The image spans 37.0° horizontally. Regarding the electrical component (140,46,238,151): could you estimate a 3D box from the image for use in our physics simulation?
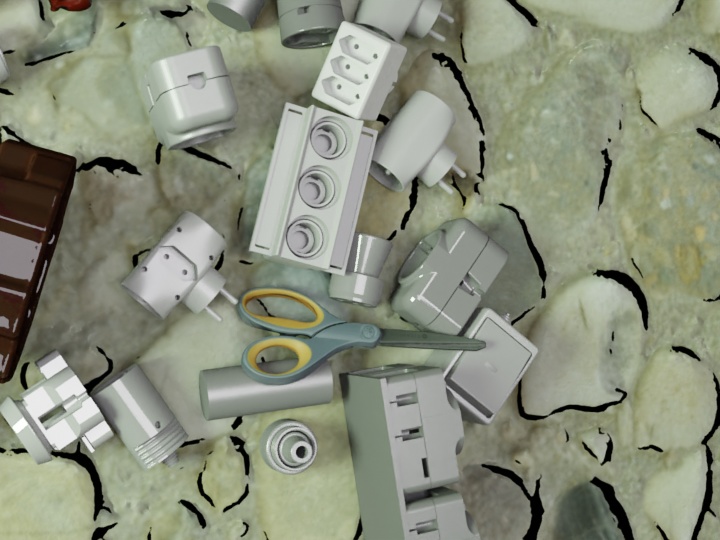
[{"bbox_3d":[-0.130,-0.128,0.825,0.054,0.095,0.059,-18,93,-18],"label":"electrical component"}]

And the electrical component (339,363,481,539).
[{"bbox_3d":[0.041,0.171,0.859,0.060,0.105,0.186,-9,90,-18],"label":"electrical component"}]

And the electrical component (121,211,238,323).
[{"bbox_3d":[-0.132,0.008,0.844,0.079,0.043,0.077,42,76,-12],"label":"electrical component"}]

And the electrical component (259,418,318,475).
[{"bbox_3d":[-0.054,0.141,0.853,0.043,0.062,0.043,1,87,-18],"label":"electrical component"}]

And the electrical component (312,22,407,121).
[{"bbox_3d":[0.007,-0.162,0.887,0.047,0.077,0.065,30,106,18],"label":"electrical component"}]

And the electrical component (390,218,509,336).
[{"bbox_3d":[0.072,0.006,0.905,0.059,0.054,0.095,38,76,-13],"label":"electrical component"}]

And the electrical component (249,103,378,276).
[{"bbox_3d":[-0.040,-0.063,0.868,0.079,0.063,0.121,15,82,-17],"label":"electrical component"}]

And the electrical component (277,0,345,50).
[{"bbox_3d":[-0.041,-0.212,0.881,0.055,0.055,0.047,-8,86,-18],"label":"electrical component"}]

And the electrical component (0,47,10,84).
[{"bbox_3d":[-0.295,-0.155,0.800,0.055,0.048,0.066,-21,93,-10],"label":"electrical component"}]

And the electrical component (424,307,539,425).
[{"bbox_3d":[0.103,0.075,0.908,0.062,0.061,0.096,39,76,-12],"label":"electrical component"}]

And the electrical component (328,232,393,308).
[{"bbox_3d":[0.000,0.000,0.887,0.045,0.045,0.055,14,83,-17],"label":"electrical component"}]

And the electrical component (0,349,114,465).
[{"bbox_3d":[-0.230,0.107,0.800,0.057,0.058,0.078,-35,98,-19],"label":"electrical component"}]

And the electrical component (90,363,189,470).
[{"bbox_3d":[-0.166,0.117,0.827,0.043,0.043,0.081,-36,98,-16],"label":"electrical component"}]

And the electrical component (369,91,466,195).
[{"bbox_3d":[0.055,-0.097,0.910,0.079,0.044,0.077,40,76,-12],"label":"electrical component"}]

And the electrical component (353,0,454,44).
[{"bbox_3d":[0.043,-0.222,0.913,0.079,0.044,0.077,27,79,-15],"label":"electrical component"}]
